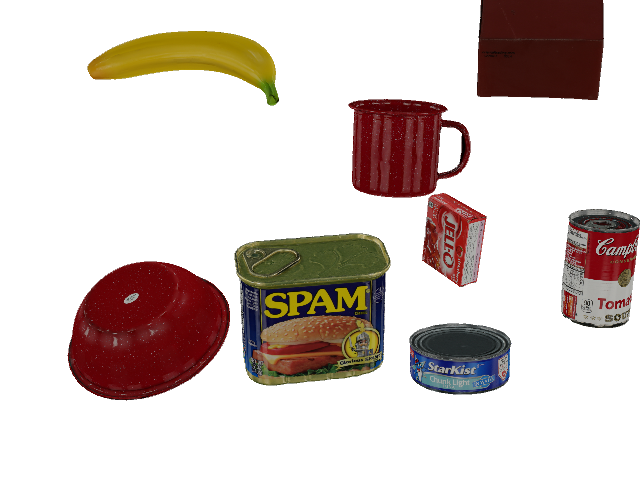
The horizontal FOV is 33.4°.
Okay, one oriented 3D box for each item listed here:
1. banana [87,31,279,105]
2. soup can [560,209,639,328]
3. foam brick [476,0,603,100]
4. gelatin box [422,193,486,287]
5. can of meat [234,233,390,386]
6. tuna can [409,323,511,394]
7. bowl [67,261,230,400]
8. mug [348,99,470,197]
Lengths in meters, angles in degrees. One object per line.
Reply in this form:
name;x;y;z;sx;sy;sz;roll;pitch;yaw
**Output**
banana;-0.122;-0.170;1.007;0.198;0.037;0.069;9;45;18
soup can;0.274;0.027;1.050;0.068;0.102;0.068;1;18;0
foam brick;0.140;-0.126;0.681;0.078;0.051;0.053;4;-37;10
gelatin box;0.155;-0.002;1.249;0.030;0.089;0.073;-15;33;-30
can of meat;-0.005;0.047;0.725;0.102;0.084;0.057;-4;29;-7
tuna can;0.118;0.100;0.907;0.086;0.034;0.086;-1;15;0
bowl;-0.169;0.071;1.002;0.162;0.055;0.162;-9;42;8
mug;0.084;-0.087;1.014;0.117;0.081;0.093;3;15;3
